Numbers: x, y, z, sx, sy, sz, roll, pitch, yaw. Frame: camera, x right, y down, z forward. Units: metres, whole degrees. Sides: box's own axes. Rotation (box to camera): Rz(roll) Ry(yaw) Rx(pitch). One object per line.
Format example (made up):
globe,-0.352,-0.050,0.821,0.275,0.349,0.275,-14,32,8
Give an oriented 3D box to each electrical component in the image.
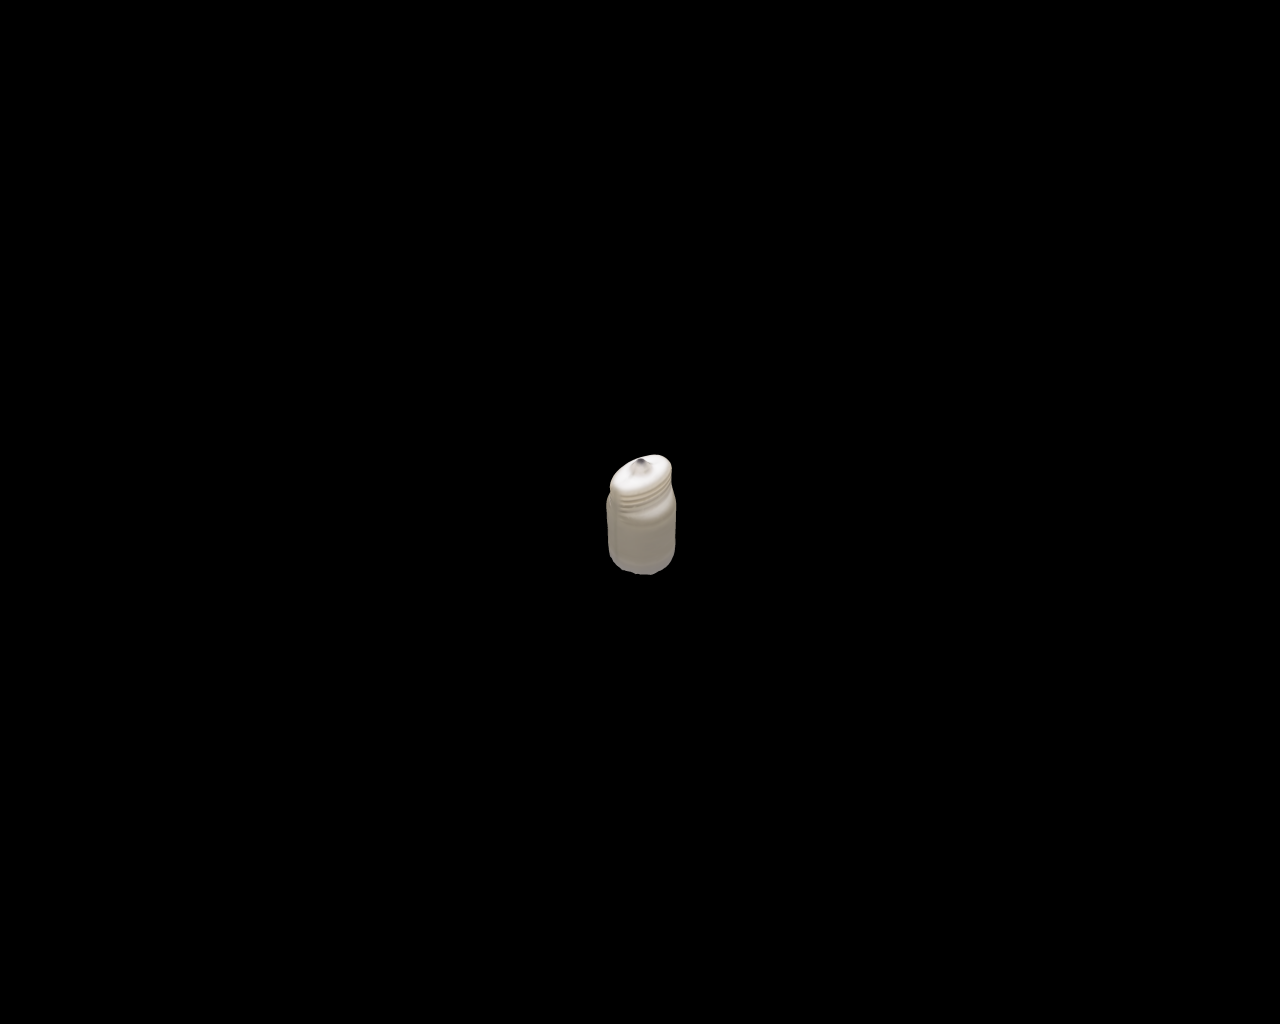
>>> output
electrical component,0.001,-0.003,0.650,0.043,0.043,0.080,0,-45,0
